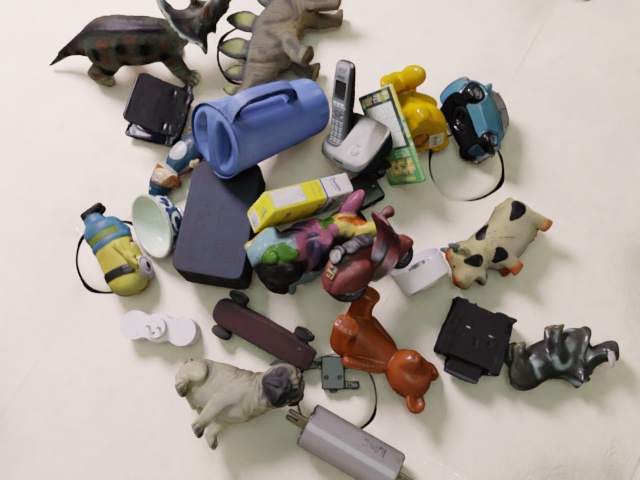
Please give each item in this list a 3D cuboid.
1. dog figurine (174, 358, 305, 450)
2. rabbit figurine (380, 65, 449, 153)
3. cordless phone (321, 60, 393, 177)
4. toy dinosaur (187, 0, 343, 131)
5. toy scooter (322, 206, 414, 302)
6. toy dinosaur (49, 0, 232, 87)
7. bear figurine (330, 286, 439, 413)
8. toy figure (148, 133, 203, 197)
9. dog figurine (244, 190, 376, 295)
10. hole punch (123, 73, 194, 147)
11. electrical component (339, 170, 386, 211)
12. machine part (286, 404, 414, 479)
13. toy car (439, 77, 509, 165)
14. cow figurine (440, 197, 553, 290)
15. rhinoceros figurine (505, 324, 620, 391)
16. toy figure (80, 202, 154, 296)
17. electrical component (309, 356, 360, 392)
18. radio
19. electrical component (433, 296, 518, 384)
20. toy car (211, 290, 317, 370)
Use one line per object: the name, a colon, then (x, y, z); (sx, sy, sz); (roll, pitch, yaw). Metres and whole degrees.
dog figurine: (-0.137, 0.239, 0.921); (0.190, 0.121, 0.172); (-29, 66, -10)
rabbit figurine: (0.158, -0.254, 1.016); (0.122, 0.162, 0.173); (-21, 59, 10)
cordless phone: (0.069, -0.219, 0.958); (0.089, 0.184, 0.147); (-15, 33, -27)
toy dinosaur: (-0.092, -0.386, 1.073); (0.199, 0.105, 0.471); (22, 70, 15)
toy scooter: (0.080, 0.016, 0.883); (0.184, 0.135, 0.075); (-27, 45, -22)
toy dinosaur: (-0.365, -0.384, 1.036); (0.405, 0.192, 0.131); (-7, 75, 0)
bear figurine: (0.116, 0.189, 0.911); (0.196, 0.131, 0.120); (31, 49, 16)
toy figure: (-0.284, -0.140, 1.044); (0.154, 0.064, 0.057); (-51, 123, -9)
dog figurine: (-0.002, -0.003, 0.941); (0.219, 0.191, 0.108); (-33, 75, 9)
hole punch: (-0.322, -0.249, 1.064); (0.116, 0.092, 0.142); (19, 70, -18)
electrical component: (0.081, -0.102, 1.022); (0.102, 0.045, 0.078); (-23, 75, -3)
machine part: (0.051, 0.349, 0.900); (0.243, 0.079, 0.079); (28, 79, 10)
toy car: (0.305, -0.232, 1.017); (0.103, 0.109, 0.161); (-22, 85, -21)
cow figurine: (0.307, 0.008, 0.967); (0.127, 0.085, 0.195); (39, 84, 4)
rhinoceros figurine: (0.414, 0.201, 0.921); (0.190, 0.073, 0.112); (-16, 75, -1)
toy figure: (-0.381, 0.020, 0.998); (0.089, 0.082, 0.180); (-39, 85, 13)
electrical component: (0.023, 0.238, 0.956); (0.094, 0.021, 0.063); (0, 77, 2)
radio: (-0.182, -0.030, 0.989); (0.131, 0.073, 0.229); (4, 67, 5)
electrical component: (0.267, 0.179, 0.941); (0.115, 0.058, 0.134); (20, 78, 9)
toy car: (-0.100, 0.166, 0.963); (0.202, 0.053, 0.089); (26, 95, 7)
